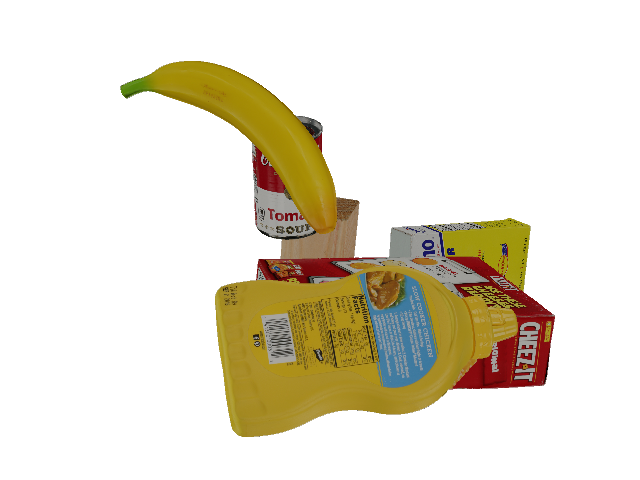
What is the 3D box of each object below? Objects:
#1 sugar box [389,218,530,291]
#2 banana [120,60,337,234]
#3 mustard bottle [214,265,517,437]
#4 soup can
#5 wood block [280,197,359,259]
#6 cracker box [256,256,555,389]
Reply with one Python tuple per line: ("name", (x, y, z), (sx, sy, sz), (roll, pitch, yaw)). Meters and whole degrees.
("sugar box", (0.162, 0.027, 1.247), (0.175, 0.093, 0.048), (-6, 16, -32))
("banana", (-0.054, -0.082, 0.803), (0.198, 0.069, 0.037), (34, -7, 13))
("mustard bottle", (0.032, 0.065, 0.682), (0.191, 0.096, 0.058), (-7, -29, -7))
("soup can", (-0.031, -0.060, 1.022), (0.068, 0.102, 0.068), (-1, 27, 0))
("wood block", (-0.006, 0.048, 1.482), (0.090, 0.206, 0.090), (9, 22, 10))
("cracker box", (0.063, 0.069, 0.903), (0.213, 0.072, 0.164), (0, 17, -14))
